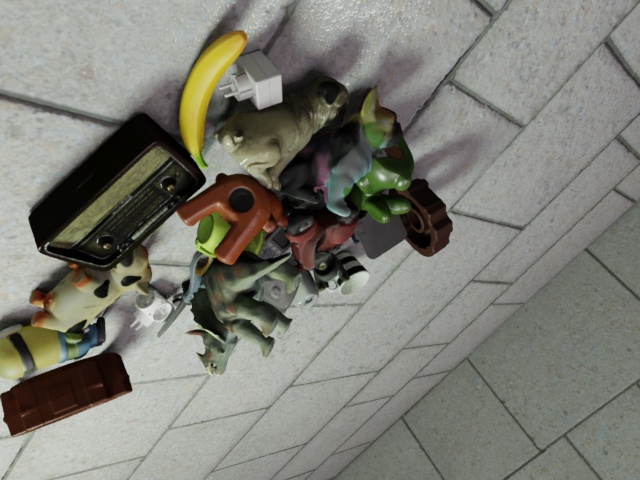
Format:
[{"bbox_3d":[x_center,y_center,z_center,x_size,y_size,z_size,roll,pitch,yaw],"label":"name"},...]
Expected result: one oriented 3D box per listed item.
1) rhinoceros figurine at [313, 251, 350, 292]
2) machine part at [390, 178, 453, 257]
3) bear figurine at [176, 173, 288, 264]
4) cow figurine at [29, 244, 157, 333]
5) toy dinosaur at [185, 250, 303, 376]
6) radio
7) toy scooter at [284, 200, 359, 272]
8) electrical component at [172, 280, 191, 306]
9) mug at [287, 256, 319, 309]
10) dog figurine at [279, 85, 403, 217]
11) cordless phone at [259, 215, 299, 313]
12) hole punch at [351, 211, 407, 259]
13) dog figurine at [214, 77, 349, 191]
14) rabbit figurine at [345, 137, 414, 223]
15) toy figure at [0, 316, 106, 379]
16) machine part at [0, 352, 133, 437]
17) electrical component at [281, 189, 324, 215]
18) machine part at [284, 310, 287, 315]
[{"bbox_3d":[0.013,0.050,1.169,0.073,0.112,0.190,-20,169,6],"label":"rhinoceros figurine"},{"bbox_3d":[0.222,-0.051,1.190,0.056,0.179,0.179,-28,148,-16],"label":"machine part"},{"bbox_3d":[-0.126,-0.040,0.851,0.132,0.120,0.196,-44,179,-3],"label":"bear figurine"},{"bbox_3d":[-0.358,0.077,0.880,0.195,0.086,0.127,-41,143,5],"label":"cow figurine"},{"bbox_3d":[-0.141,0.092,0.926,0.131,0.192,0.404,-57,169,-41],"label":"toy dinosaur"},{"bbox_3d":[-0.286,-0.059,0.772,0.229,0.073,0.131,-40,149,7],"label":"radio"},{"bbox_3d":[-0.002,-0.003,1.021,0.184,0.075,0.135,-15,127,-45],"label":"toy scooter"},{"bbox_3d":[-0.252,0.101,1.075,0.094,0.021,0.063,-22,146,-21],"label":"electrical component"},{"bbox_3d":[-0.045,0.103,1.197,0.081,0.107,0.109,-40,147,10],"label":"mug"},{"bbox_3d":[0.031,-0.163,0.910,0.108,0.192,0.219,-88,-161,-81],"label":"dog figurine"},{"bbox_3d":[-0.077,0.042,1.071,0.146,0.089,0.184,41,99,-22],"label":"cordless phone"},{"bbox_3d":[0.118,-0.038,1.204,0.142,0.092,0.115,-30,121,-4],"label":"hole punch"},{"bbox_3d":[-0.049,-0.181,0.793,0.190,0.121,0.172,-46,178,8],"label":"dog figurine"},{"bbox_3d":[0.112,-0.112,1.041,0.121,0.159,0.170,-26,165,-34],"label":"rabbit figurine"},{"bbox_3d":[-0.458,0.177,0.912,0.180,0.089,0.082,-3,129,-38],"label":"toy figure"},{"bbox_3d":[-0.459,0.278,0.988,0.201,0.087,0.201,-19,170,-19],"label":"machine part"},{"bbox_3d":[-0.031,-0.090,1.006,0.102,0.045,0.078,-35,151,-2],"label":"electrical component"},{"bbox_3d":[-0.156,0.143,1.171,0.243,0.079,0.079,3,132,-44],"label":"machine part"}]
